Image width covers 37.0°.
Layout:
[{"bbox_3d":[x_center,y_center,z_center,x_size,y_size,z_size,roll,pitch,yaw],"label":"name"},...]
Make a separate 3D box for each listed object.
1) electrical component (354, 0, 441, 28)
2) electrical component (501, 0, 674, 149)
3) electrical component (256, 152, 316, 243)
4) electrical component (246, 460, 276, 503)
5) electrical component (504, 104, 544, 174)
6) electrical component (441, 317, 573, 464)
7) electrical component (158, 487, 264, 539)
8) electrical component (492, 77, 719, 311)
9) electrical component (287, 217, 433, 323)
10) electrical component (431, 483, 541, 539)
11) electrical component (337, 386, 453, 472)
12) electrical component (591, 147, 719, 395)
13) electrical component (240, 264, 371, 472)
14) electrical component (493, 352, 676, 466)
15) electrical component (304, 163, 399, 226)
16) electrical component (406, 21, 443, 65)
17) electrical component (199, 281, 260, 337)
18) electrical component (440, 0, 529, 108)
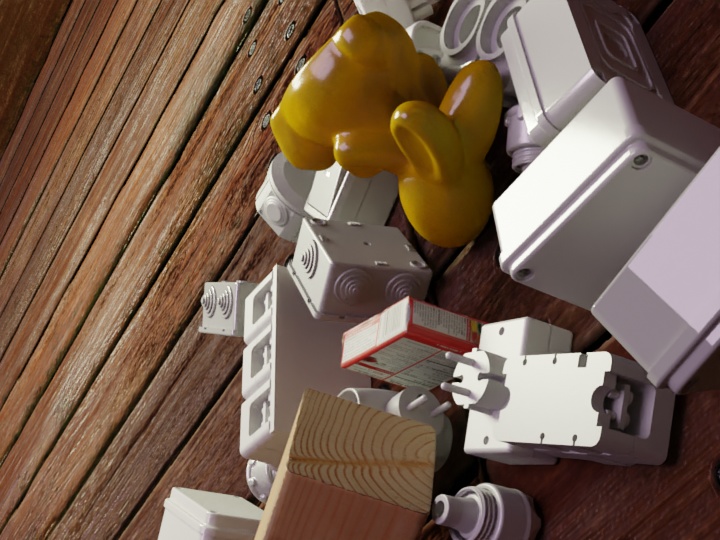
[{"bbox_3d":[0.039,-0.232,0.939,0.076,0.083,0.047,-27,36,2],"label":"electrical component"},{"bbox_3d":[0.139,-0.120,0.666,0.057,0.078,0.113,-46,36,36],"label":"electrical component"},{"bbox_3d":[-0.053,-0.069,0.995,0.051,0.080,0.080,-51,33,44],"label":"electrical component"},{"bbox_3d":[-0.062,0.168,0.901,0.062,0.048,0.048,-27,50,45],"label":"electrical component"},{"bbox_3d":[0.119,-0.079,0.717,0.048,0.048,0.062,-15,67,59],"label":"electrical component"},{"bbox_3d":[0.082,0.070,0.655,0.047,0.076,0.083,-17,58,58],"label":"electrical component"},{"bbox_3d":[-0.123,0.232,0.937,0.113,0.078,0.057,4,80,62],"label":"electrical component"},{"bbox_3d":[0.144,-0.030,0.566,0.108,0.109,0.056,-49,32,38],"label":"electrical component"},{"bbox_3d":[0.000,0.000,0.831,0.099,0.100,0.048,-124,44,-58],"label":"electrical component"},{"bbox_3d":[0.072,0.148,0.639,0.043,0.062,0.043,-40,40,46],"label":"electrical component"},{"bbox_3d":[0.030,0.103,0.730,0.079,0.077,0.043,-41,39,45],"label":"electrical component"},{"bbox_3d":[0.176,-0.003,0.479,0.056,0.109,0.108,51,122,31],"label":"electrical component"},{"bbox_3d":[-0.045,0.084,0.869,0.062,0.089,0.150,-43,38,43],"label":"electrical component"},{"bbox_3d":[0.125,0.077,0.592,0.089,0.056,0.050,-11,63,60],"label":"electrical component"},{"bbox_3d":[-0.008,-0.068,0.928,0.096,0.061,0.062,-67,27,9],"label":"electrical component"},{"bbox_3d":[0.044,-0.149,0.889,0.059,0.054,0.095,-16,60,59],"label":"electrical component"},{"bbox_3d":[-0.090,0.036,0.978,0.100,0.100,0.048,-1,85,62],"label":"electrical component"},{"bbox_3d":[0.128,-0.211,0.764,0.105,0.060,0.186,31,101,63],"label":"electrical component"}]
